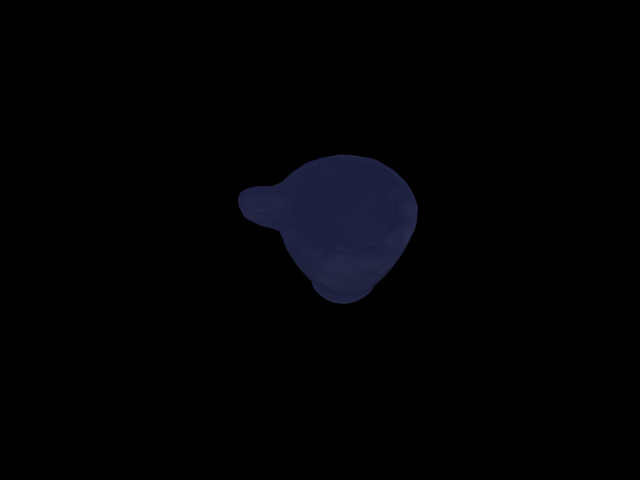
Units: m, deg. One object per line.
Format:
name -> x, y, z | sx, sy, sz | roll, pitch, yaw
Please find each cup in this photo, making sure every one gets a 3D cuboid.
cup -> 0.004, 0.001, 0.400 | 0.117, 0.095, 0.092 | 8, 56, 5
